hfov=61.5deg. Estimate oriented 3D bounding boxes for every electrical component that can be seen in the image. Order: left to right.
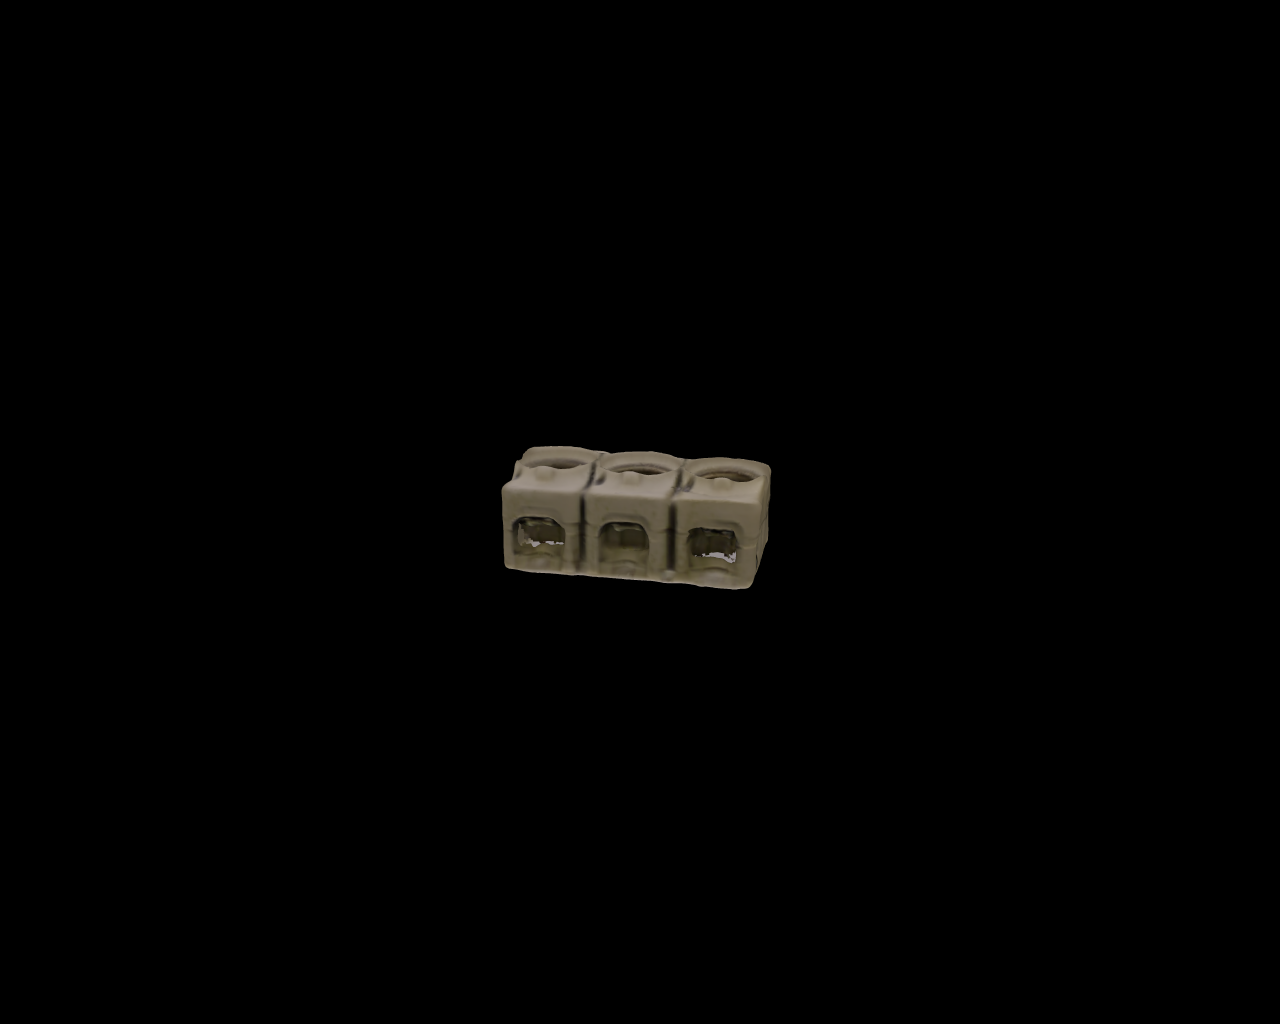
[{"bbox_3d":[0.001,-0.003,0.650,0.150,0.061,0.090,4,20,12],"label":"electrical component"}]
